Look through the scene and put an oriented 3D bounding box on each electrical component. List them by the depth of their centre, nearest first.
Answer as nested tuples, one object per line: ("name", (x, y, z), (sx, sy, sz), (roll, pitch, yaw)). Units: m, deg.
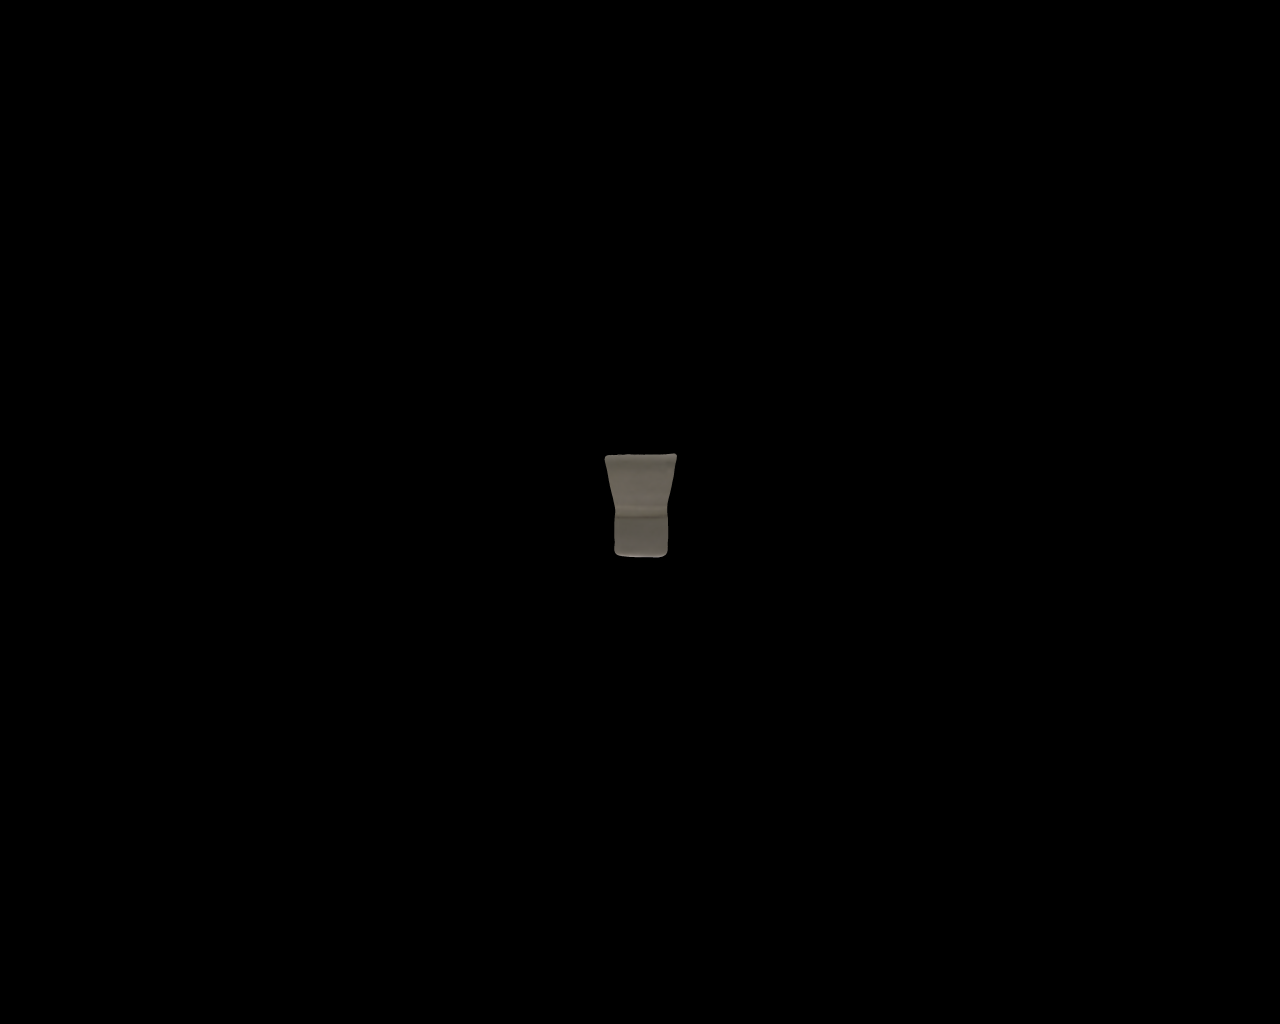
("electrical component", (0.001, -0.003, 0.650), (0.044, 0.065, 0.044), (0, 2, 0))
